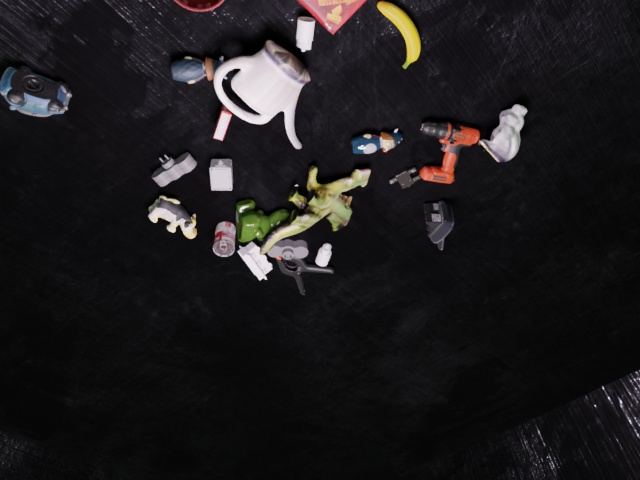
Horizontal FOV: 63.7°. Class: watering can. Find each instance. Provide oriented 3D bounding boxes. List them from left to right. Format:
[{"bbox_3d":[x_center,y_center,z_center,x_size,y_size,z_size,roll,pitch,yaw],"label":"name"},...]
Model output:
[{"bbox_3d":[-0.115,-0.389,1.384,0.221,0.106,0.344,-40,135,23],"label":"watering can"}]

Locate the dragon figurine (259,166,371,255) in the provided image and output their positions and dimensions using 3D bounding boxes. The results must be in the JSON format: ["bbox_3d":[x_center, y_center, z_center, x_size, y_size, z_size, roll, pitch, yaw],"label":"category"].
[{"bbox_3d":[0.005,-0.081,1.612,0.241,0.125,0.405,23,115,-39],"label":"dragon figurine"}]

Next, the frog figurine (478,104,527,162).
[{"bbox_3d":[0.551,-0.309,1.500,0.158,0.124,0.136,-43,154,15],"label":"frog figurine"}]
